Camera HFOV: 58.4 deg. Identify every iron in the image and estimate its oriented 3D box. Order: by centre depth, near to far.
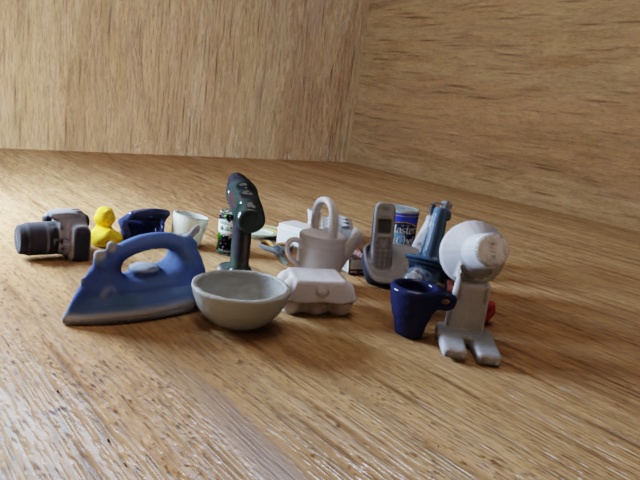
[{"bbox_3d":[-0.302,0.052,0.963,0.118,0.141,0.259,18,17,38],"label":"iron"}]

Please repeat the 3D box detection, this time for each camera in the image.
[{"bbox_3d":[-0.564,-0.018,1.200,0.137,0.101,0.142,-4,18,-40],"label":"camera"}]

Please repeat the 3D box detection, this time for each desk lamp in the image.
[{"bbox_3d":[0.272,0.079,1.003,0.118,0.213,0.203,8,14,2],"label":"desk lamp"}]

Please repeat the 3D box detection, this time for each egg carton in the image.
[{"bbox_3d":[-0.011,0.097,1.084,0.150,0.069,0.107,3,14,-16],"label":"egg carton"}]

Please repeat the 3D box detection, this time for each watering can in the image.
[{"bbox_3d":[0.010,0.004,1.215,0.100,0.194,0.173,19,18,39],"label":"watering can"}]

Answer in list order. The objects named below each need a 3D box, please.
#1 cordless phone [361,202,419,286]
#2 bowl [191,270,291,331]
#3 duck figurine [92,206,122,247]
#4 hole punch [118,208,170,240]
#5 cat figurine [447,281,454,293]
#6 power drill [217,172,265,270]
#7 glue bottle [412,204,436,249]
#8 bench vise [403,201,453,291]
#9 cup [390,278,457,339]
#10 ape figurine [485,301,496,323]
[{"bbox_3d":[0.172,0.010,1.294,0.148,0.185,0.094,2,14,-20],"label":"cordless phone"},{"bbox_3d":[-0.134,0.108,0.964,0.167,0.075,0.167,7,14,-1],"label":"bowl"},{"bbox_3d":[-0.499,-0.034,1.331,0.078,0.086,0.104,-2,16,-33],"label":"duck figurine"},{"bbox_3d":[-0.428,-0.041,1.385,0.109,0.091,0.100,-4,18,-39],"label":"hole punch"},{"bbox_3d":[0.300,0.055,1.322,0.127,0.118,0.067,14,15,26],"label":"cat figurine"},{"bbox_3d":[-0.169,-0.026,1.210,0.076,0.208,0.229,2,14,-20],"label":"power drill"},{"bbox_3d":[0.271,-0.004,1.433,0.077,0.173,0.037,16,16,32],"label":"glue bottle"},{"bbox_3d":[0.231,0.037,1.142,0.121,0.220,0.207,9,14,8],"label":"bench vise"},{"bbox_3d":[0.177,0.126,1.011,0.117,0.095,0.092,10,14,13],"label":"cup"},{"bbox_3d":[0.306,0.116,1.126,0.077,0.092,0.076,17,17,35],"label":"ape figurine"}]
